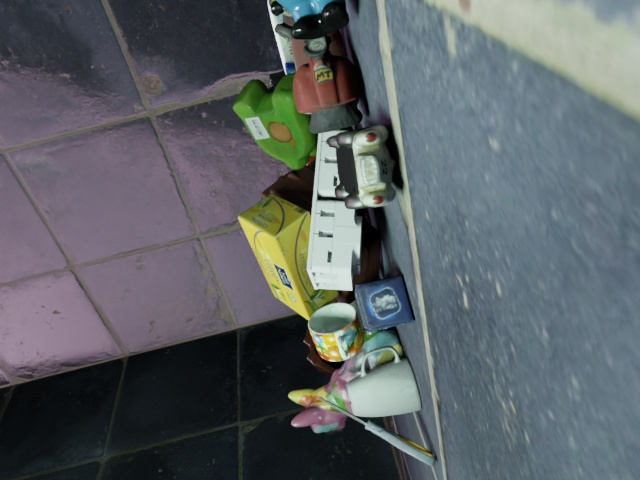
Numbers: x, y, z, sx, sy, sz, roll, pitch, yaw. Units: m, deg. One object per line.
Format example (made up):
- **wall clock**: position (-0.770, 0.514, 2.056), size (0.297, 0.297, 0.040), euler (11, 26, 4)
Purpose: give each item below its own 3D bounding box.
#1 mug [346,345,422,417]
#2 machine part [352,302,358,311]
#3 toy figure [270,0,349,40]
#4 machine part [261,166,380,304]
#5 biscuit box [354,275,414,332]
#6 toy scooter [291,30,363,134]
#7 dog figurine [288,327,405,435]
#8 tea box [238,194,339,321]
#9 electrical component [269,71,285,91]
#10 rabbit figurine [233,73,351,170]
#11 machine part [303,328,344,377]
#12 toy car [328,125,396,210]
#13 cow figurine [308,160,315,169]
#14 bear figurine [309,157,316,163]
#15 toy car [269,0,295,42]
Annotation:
- **mug**: position (0.094, 0.226, 0.842), size (0.081, 0.107, 0.109), euler (-114, 7, -84)
- **machine part**: position (0.050, 0.133, 1.073), size (0.079, 0.079, 0.243), euler (75, -179, -55)
- **toy figure**: position (-0.021, -0.274, 0.488), size (0.089, 0.082, 0.180), euler (-134, 28, -86)
- **machine part**: position (-0.002, -0.003, 0.871), size (0.201, 0.087, 0.201), euler (39, 156, 28)
- **biscuit box**: position (0.083, 0.091, 0.740), size (0.202, 0.059, 0.063), euler (69, -172, -81)
- **toy scooter**: position (0.004, -0.198, 0.624), size (0.184, 0.075, 0.135), euler (-87, -16, -73)
- **dog figurine**: position (0.045, 0.251, 0.945), size (0.109, 0.219, 0.191), euler (-110, 5, -62)
- **tea box**: position (-0.044, 0.026, 0.794), size (0.098, 0.068, 0.169), euler (27, 146, 46)
- **electrical component**: position (-0.040, -0.251, 0.956), size (0.058, 0.134, 0.115), euler (75, 179, -49)
- **rabbit figurine**: position (-0.013, -0.196, 0.786), size (0.159, 0.121, 0.170), euler (54, -129, -28)
- **machine part**: position (0.058, 0.209, 1.104), size (0.056, 0.179, 0.179), euler (67, -172, -57)
- **toy car**: position (0.043, -0.076, 0.549), size (0.202, 0.056, 0.073), euler (-110, 12, -80)
- **cow figurine**: position (0.023, -0.078, 0.940), size (0.068, 0.098, 0.167), euler (86, 172, -52)
- **bear figurine**: position (-0.012, -0.158, 1.055), size (0.132, 0.120, 0.195), euler (-99, -8, -61)
- **toy car**: position (-0.025, -0.310, 0.679), size (0.202, 0.053, 0.089), euler (-112, 47, -81)
